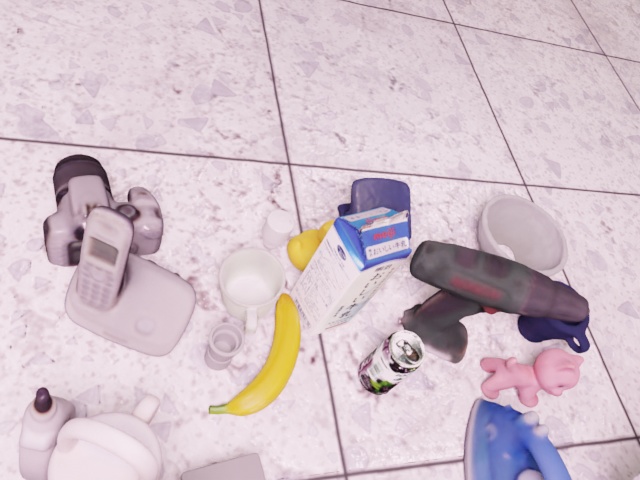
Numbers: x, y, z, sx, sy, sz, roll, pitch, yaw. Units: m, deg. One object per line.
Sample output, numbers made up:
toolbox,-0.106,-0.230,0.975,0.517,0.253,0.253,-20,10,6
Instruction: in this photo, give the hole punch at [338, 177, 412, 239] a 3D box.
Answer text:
hole punch,0.094,-0.037,0.907,0.109,0.091,0.101,1,57,-22

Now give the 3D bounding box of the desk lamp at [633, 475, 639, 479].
desk lamp,0.436,0.372,0.693,0.118,0.213,0.203,-2,58,-24

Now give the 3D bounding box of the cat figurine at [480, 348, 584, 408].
cat figurine,0.315,0.190,0.828,0.128,0.117,0.067,13,53,-14

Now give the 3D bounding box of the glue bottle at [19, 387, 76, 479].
glue bottle,-0.265,0.179,0.553,0.037,0.173,0.078,15,53,-12

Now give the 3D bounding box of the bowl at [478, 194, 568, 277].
bowl,0.336,0.007,0.991,0.168,0.074,0.167,11,54,-16

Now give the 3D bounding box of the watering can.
watering can,-0.202,0.222,0.536,0.101,0.194,0.173,12,54,-15

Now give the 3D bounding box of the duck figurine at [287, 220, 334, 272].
duck figurine,0.008,0.003,0.846,0.105,0.086,0.077,-1,58,-24

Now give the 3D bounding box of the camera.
camera,-0.287,-0.050,0.747,0.143,0.100,0.136,-8,61,-27

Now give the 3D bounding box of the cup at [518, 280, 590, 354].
cup,0.365,0.135,0.902,0.092,0.095,0.117,-11,62,-29

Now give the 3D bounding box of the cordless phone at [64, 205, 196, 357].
cordless phone,-0.212,0.047,0.658,0.148,0.185,0.094,23,51,-7

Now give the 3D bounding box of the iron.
iron,0.262,0.305,0.712,0.119,0.141,0.258,5,56,-20

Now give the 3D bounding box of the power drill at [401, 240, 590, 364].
power drill,0.214,0.091,0.795,0.230,0.208,0.076,25,51,-5
